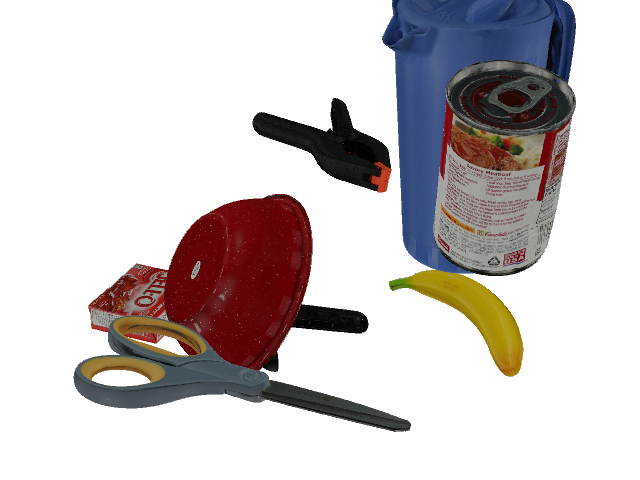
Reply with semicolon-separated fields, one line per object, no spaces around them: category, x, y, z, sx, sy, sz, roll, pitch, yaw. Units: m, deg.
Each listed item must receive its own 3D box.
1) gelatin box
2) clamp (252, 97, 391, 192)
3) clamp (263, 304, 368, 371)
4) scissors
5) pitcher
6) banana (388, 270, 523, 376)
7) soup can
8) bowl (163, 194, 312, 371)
gelatin box;-0.167;0.059;1.025;0.073;0.030;0.089;11;31;22
clamp;0.007;-0.102;1.134;0.120;0.039;0.172;-15;37;-23
clamp;-0.073;0.088;1.211;0.210;0.036;0.164;17;23;30
scissors;-0.058;0.089;0.613;0.202;0.016;0.096;20;30;32
pitcher;0.137;-0.100;0.935;0.149;0.243;0.145;7;32;13
banana;0.157;0.077;1.120;0.069;0.037;0.198;-39;41;-14
soup can;0.100;-0.039;0.592;0.068;0.102;0.068;0;41;0
bowl;-0.076;0.030;0.835;0.055;0.162;0.162;23;-12;-31
